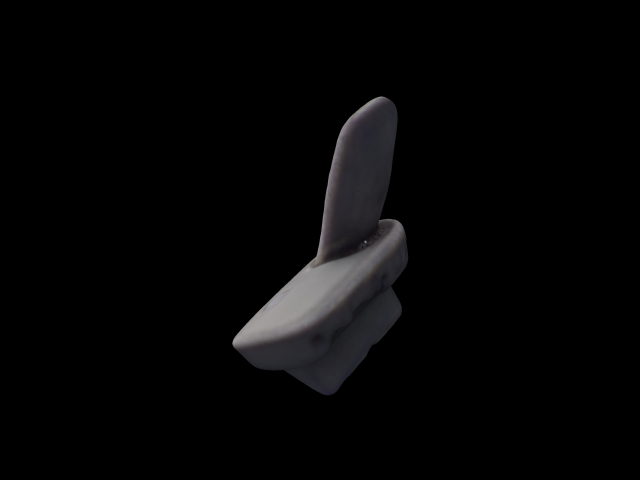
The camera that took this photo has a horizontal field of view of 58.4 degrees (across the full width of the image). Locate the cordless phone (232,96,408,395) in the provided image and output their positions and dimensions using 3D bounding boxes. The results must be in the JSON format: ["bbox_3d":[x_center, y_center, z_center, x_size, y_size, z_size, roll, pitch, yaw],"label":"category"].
[{"bbox_3d":[0.004,0.001,0.400,0.094,0.185,0.148,22,45,24],"label":"cordless phone"}]
